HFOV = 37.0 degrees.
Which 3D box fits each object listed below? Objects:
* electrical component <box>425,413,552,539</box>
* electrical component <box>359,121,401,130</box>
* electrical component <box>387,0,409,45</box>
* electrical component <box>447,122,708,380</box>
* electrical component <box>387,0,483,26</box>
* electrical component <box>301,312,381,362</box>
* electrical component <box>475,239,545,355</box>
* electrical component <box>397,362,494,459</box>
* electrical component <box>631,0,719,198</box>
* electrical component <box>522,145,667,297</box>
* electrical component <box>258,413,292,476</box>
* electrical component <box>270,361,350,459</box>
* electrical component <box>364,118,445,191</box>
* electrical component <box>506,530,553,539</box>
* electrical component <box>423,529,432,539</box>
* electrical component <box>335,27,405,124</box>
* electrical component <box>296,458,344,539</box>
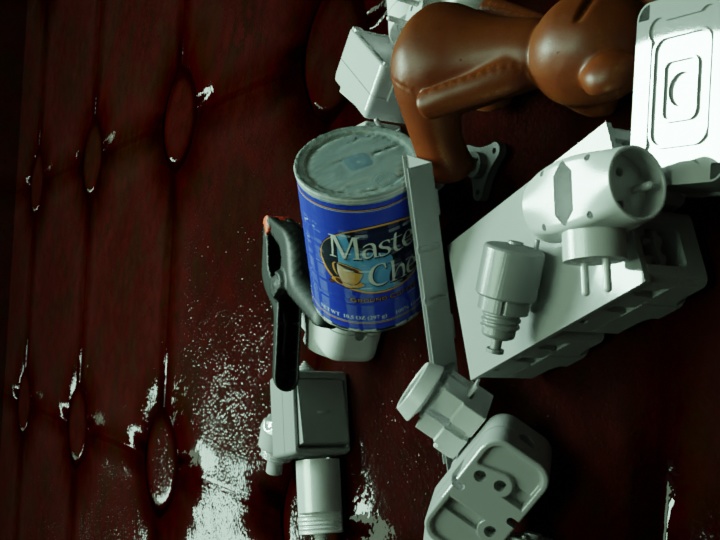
[{"bbox_3d":[0.093,0.154,0.771,0.095,0.054,0.059,-56,-1,20],"label":"electrical component"},{"bbox_3d":[-0.010,-0.109,1.002,0.066,0.077,0.047,-15,73,60],"label":"electrical component"},{"bbox_3d":[0.050,-0.224,0.931,0.055,0.055,0.047,-46,44,51],"label":"electrical component"},{"bbox_3d":[0.141,-0.004,0.724,0.186,0.060,0.105,-40,52,53],"label":"electrical component"},{"bbox_3d":[0.062,-0.202,0.878,0.044,0.079,0.077,-98,27,-49],"label":"electrical component"},{"bbox_3d":[-0.020,0.047,1.024,0.095,0.054,0.059,44,124,55],"label":"electrical component"},{"bbox_3d":[0.095,0.016,0.697,0.040,0.040,0.078,28,111,60],"label":"electrical component"},{"bbox_3d":[0.061,0.101,0.798,0.066,0.055,0.048,-56,-1,28],"label":"electrical component"},{"bbox_3d":[0.205,-0.101,0.620,0.078,0.057,0.113,1,87,62],"label":"electrical component"},{"bbox_3d":[0.135,-0.025,0.623,0.077,0.043,0.079,-16,72,60],"label":"electrical component"},{"bbox_3d":[-0.087,0.187,1.142,0.043,0.043,0.062,33,117,59],"label":"electrical component"},{"bbox_3d":[-0.048,0.135,1.056,0.061,0.062,0.096,-27,63,58],"label":"electrical component"},{"bbox_3d":[0.029,-0.096,0.939,0.079,0.044,0.077,58,152,-9],"label":"electrical component"},{"bbox_3d":[0.117,0.218,0.760,0.044,0.044,0.065,4,85,62],"label":"electrical component"},{"bbox_3d":[0.068,0.230,0.849,0.040,0.040,0.078,14,99,62],"label":"electrical component"},{"bbox_3d":[0.025,-0.166,0.959,0.096,0.062,0.061,58,135,48],"label":"electrical component"},{"bbox_3d":[-0.039,0.226,1.047,0.043,0.043,0.081,-28,62,58],"label":"electrical component"}]
